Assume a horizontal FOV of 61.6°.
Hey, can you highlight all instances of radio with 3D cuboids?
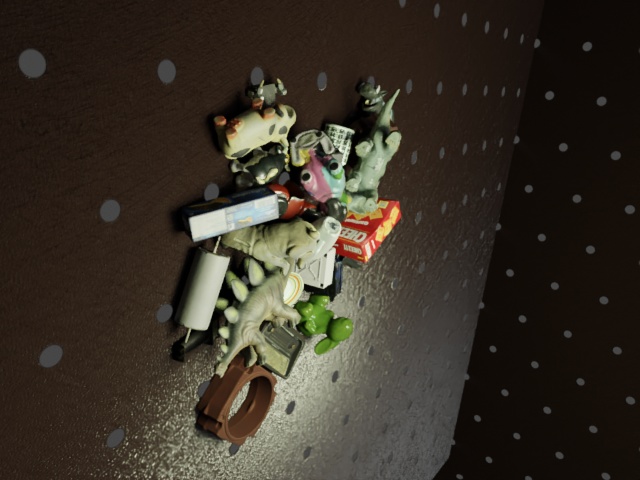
[{"bbox_3d":[-0.131,0.277,1.454,0.131,0.073,0.229,-61,146,-18],"label":"radio"}]

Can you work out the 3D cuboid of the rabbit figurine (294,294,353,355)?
[{"bbox_3d":[0.014,0.256,1.574,0.121,0.170,0.159,-13,115,-53],"label":"rabbit figurine"}]

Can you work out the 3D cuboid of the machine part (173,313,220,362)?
[{"bbox_3d":[-0.281,0.228,1.241,0.139,0.039,0.084,-37,143,-45],"label":"machine part"}]

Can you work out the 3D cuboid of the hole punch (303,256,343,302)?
[{"bbox_3d":[0.017,0.096,1.562,0.092,0.116,0.142,-34,133,-55],"label":"hole punch"}]

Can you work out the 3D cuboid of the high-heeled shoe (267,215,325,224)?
[{"bbox_3d":[-0.038,-0.044,1.429,0.086,0.145,0.249,-63,168,23],"label":"high-heeled shoe"}]

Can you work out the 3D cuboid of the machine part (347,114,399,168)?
[{"bbox_3d":[0.146,-0.277,1.552,0.179,0.056,0.179,-18,137,-18],"label":"machine part"}]

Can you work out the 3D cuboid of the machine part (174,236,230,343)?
[{"bbox_3d":[-0.258,0.106,1.178,0.079,0.079,0.243,17,89,-58],"label":"machine part"}]

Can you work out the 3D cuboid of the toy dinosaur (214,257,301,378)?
[{"bbox_3d":[-0.139,0.139,1.289,0.198,0.105,0.471,55,38,-17],"label":"toy dinosaur"}]

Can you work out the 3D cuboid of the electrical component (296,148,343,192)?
[{"bbox_3d":[-0.003,-0.193,1.384,0.115,0.058,0.134,0,116,-17],"label":"electrical component"}]

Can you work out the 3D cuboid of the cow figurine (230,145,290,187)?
[{"bbox_3d":[-0.117,-0.175,1.237,0.167,0.098,0.068,-39,128,-41],"label":"cow figurine"}]

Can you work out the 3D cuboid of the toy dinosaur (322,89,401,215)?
[{"bbox_3d":[0.137,-0.213,1.469,0.192,0.131,0.404,-91,-154,-72],"label":"toy dinosaur"}]

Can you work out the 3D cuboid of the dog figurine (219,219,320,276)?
[{"bbox_3d":[-0.117,-0.012,1.212,0.190,0.172,0.121,25,41,-33],"label":"dog figurine"}]

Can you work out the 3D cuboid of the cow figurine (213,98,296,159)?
[{"bbox_3d":[-0.133,-0.239,1.173,0.195,0.086,0.127,-34,153,-25],"label":"cow figurine"}]

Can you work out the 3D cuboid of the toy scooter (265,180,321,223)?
[{"bbox_3d":[-0.089,-0.104,1.312,0.184,0.135,0.075,13,126,-40],"label":"toy scooter"}]

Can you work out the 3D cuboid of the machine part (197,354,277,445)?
[{"bbox_3d":[-0.208,0.416,1.396,0.201,0.087,0.200,-59,146,-18],"label":"machine part"}]

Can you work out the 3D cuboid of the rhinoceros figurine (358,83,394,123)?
[{"bbox_3d":[0.169,-0.393,1.586,0.190,0.073,0.112,27,83,-58],"label":"rhinoceros figurine"}]

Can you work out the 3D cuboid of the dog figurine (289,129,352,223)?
[{"bbox_3d":[0.012,-0.147,1.325,0.108,0.192,0.219,-23,152,4],"label":"dog figurine"}]

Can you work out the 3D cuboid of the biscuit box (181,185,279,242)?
[{"bbox_3d":[-0.189,-0.059,1.147,0.203,0.063,0.059,-18,121,-25],"label":"biscuit box"}]

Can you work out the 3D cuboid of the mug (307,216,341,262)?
[{"bbox_3d":[-0.003,-0.004,1.278,0.107,0.081,0.109,-43,-168,47],"label":"mug"}]

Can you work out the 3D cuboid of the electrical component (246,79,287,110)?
[{"bbox_3d":[-0.122,-0.323,1.206,0.102,0.045,0.078,-24,123,-50],"label":"electrical component"}]
